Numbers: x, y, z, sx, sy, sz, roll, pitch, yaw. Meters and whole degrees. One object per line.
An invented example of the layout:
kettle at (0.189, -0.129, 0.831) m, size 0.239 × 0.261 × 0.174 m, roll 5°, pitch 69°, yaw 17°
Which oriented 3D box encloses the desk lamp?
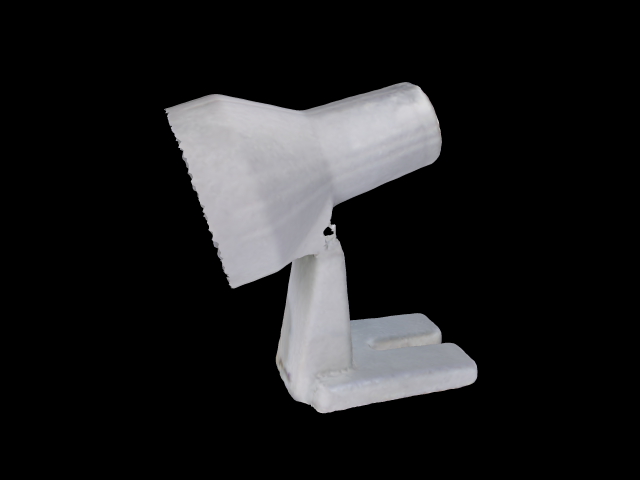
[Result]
desk lamp at (0.004, 0.001, 0.400) m, size 0.203 × 0.214 × 0.117 m, roll -6°, pitch 19°, yaw -16°
